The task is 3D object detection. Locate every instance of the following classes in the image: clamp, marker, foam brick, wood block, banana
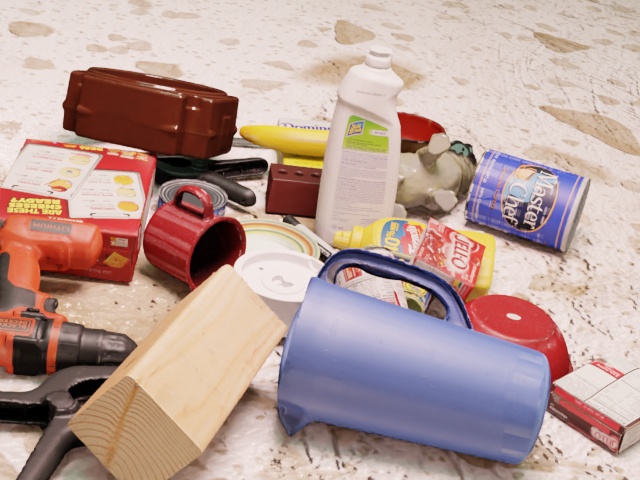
[{"bbox_3d":[-0.225,0.160,0.924,0.209,0.036,0.165,-11,37,-39],"label":"clamp"},{"bbox_3d":[-0.009,0.002,1.309,0.020,0.020,0.121,-12,35,-35],"label":"marker"},{"bbox_3d":[-0.152,-0.082,1.398,0.171,0.039,0.120,2,23,-4],"label":"clamp"},{"bbox_3d":[-0.030,-0.064,1.390,0.078,0.051,0.053,5,28,-9],"label":"foam brick"},{"bbox_3d":[-0.119,0.118,0.946,0.090,0.091,0.205,48,30,-6],"label":"wood block"},{"bbox_3d":[-0.008,-0.134,1.447,0.197,0.037,0.070,2,11,-14],"label":"banana"}]

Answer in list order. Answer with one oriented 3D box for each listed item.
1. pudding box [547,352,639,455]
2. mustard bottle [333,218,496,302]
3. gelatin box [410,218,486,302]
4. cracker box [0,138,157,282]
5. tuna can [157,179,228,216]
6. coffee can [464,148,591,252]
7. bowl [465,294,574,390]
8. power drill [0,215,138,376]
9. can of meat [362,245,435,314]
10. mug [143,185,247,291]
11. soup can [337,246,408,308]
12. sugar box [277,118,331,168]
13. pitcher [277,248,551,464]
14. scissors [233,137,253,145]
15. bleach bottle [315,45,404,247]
[{"bbox_3d":[0.299,0.164,1.089,0.113,0.039,0.090,-19,39,-40],"label":"pudding box"},{"bbox_3d":[0.110,0.017,1.275,0.191,0.058,0.096,11,45,4],"label":"mustard bottle"},{"bbox_3d":[0.143,0.021,1.194,0.073,0.030,0.089,28,35,1],"label":"gelatin box"},{"bbox_3d":[-0.283,-0.038,1.239,0.164,0.072,0.213,7,29,-6],"label":"cracker box"},{"bbox_3d":[-0.159,-0.043,1.325,0.086,0.034,0.086,8,28,-4],"label":"tuna can"},{"bbox_3d":[0.275,-0.054,1.416,0.140,0.103,0.102,19,29,17],"label":"coffee can"},{"bbox_3d":[0.201,0.105,1.148,0.162,0.055,0.162,8,28,-5],"label":"bowl"},{"bbox_3d":[-0.265,0.056,1.057,0.184,0.057,0.187,8,37,-8],"label":"power drill"},{"bbox_3d":[0.077,0.057,1.196,0.102,0.057,0.083,16,31,11],"label":"can of meat"},{"bbox_3d":[-0.142,-0.005,1.180,0.082,0.117,0.093,24,35,34],"label":"mug"},{"bbox_3d":[0.056,0.066,1.108,0.068,0.069,0.102,-5,68,-25],"label":"soup can"},{"bbox_3d":[-0.013,-0.121,1.507,0.093,0.048,0.176,5,29,-8],"label":"sugar box"},{"bbox_3d":[0.087,0.117,1.000,0.243,0.149,0.145,15,28,2],"label":"pitcher"},{"bbox_3d":[-0.172,-0.138,1.519,0.202,0.016,0.096,11,30,2],"label":"scissors"},{"bbox_3d":[0.059,-0.111,1.293,0.102,0.251,0.068,5,29,-10],"label":"bleach bottle"}]
